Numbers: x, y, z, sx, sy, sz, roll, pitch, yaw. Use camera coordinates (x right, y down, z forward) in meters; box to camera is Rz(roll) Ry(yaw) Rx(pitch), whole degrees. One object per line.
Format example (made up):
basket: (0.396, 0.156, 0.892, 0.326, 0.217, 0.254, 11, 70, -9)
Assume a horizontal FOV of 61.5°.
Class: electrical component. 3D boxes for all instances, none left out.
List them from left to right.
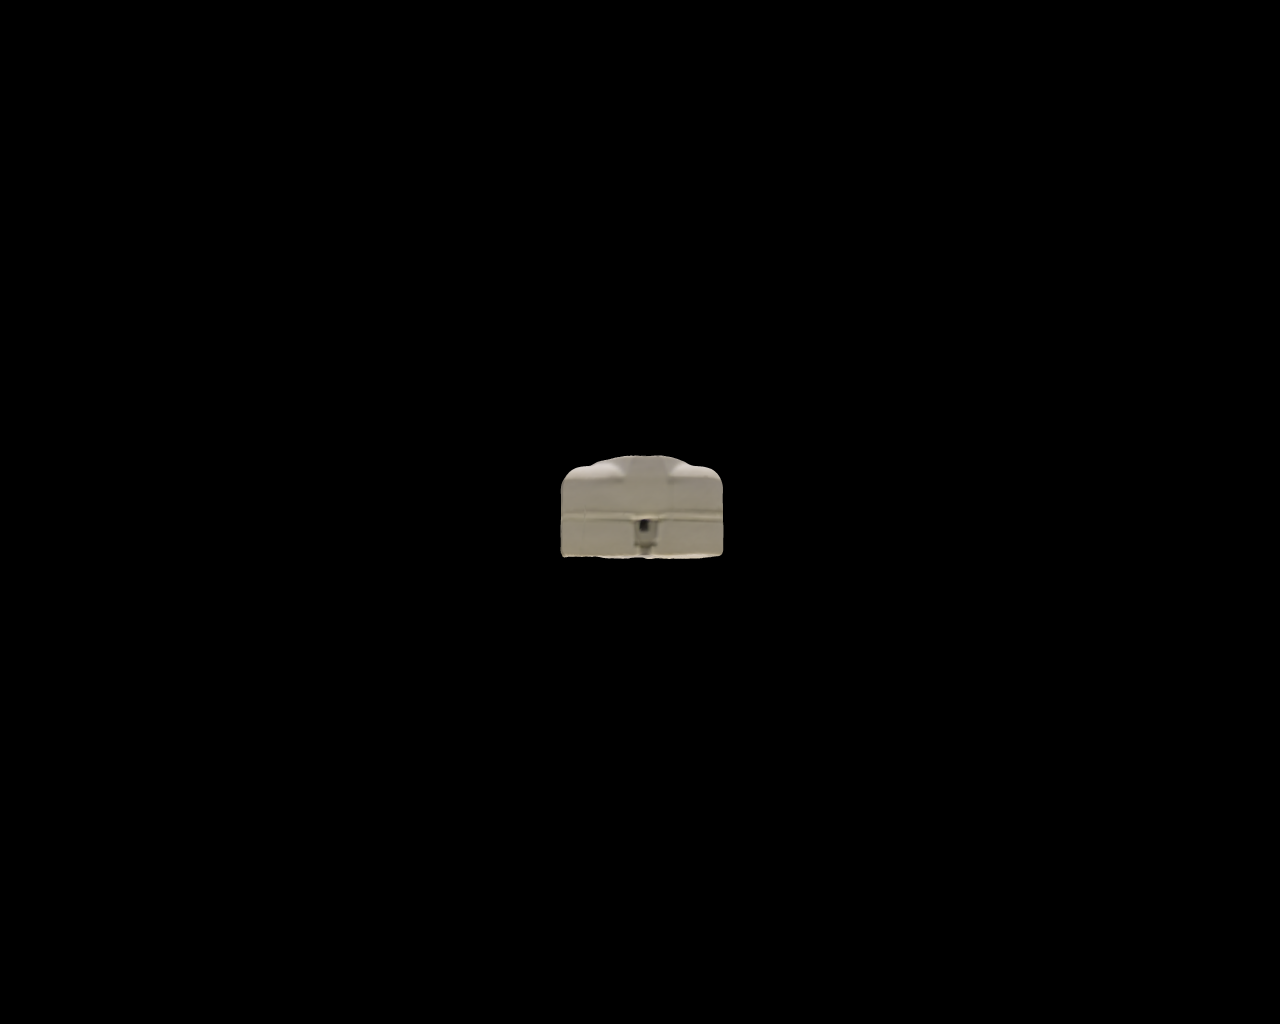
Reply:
electrical component: (0.001, -0.003, 0.650, 0.095, 0.059, 0.053, 0, -4, -7)
